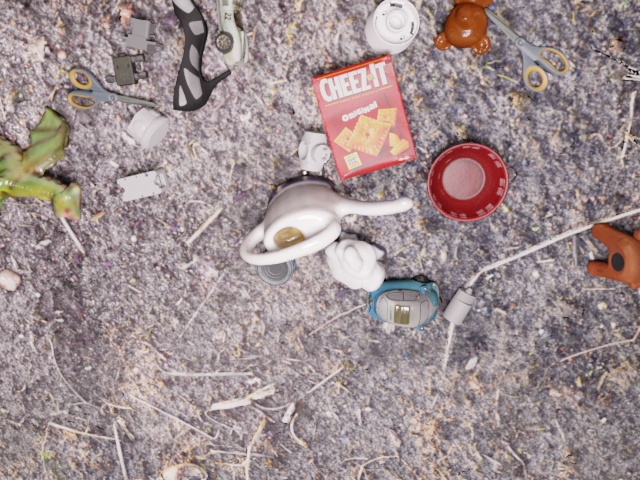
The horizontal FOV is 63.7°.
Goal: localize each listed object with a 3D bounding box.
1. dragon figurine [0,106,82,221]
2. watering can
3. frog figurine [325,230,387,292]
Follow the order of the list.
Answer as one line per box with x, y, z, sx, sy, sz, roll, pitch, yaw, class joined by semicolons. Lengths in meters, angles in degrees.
-0.653;-0.192;1.116;0.244;0.121;0.413;-35;79;-9;dragon figurine
0.003;-0.051;1.017;0.346;0.229;0.102;-20;121;9;watering can
0.073;0.053;1.061;0.137;0.161;0.121;44;106;-6;frog figurine
